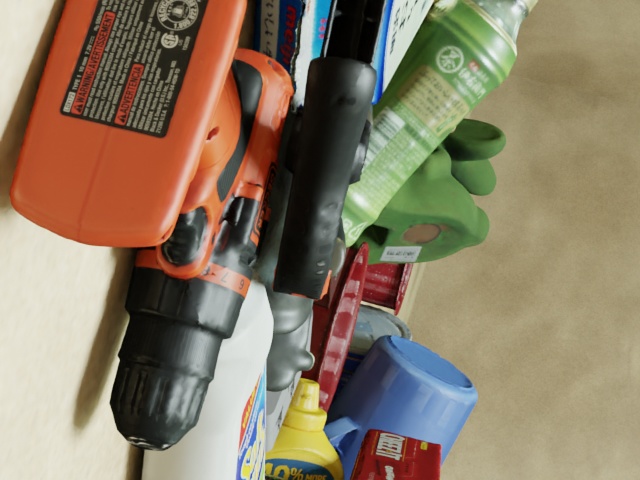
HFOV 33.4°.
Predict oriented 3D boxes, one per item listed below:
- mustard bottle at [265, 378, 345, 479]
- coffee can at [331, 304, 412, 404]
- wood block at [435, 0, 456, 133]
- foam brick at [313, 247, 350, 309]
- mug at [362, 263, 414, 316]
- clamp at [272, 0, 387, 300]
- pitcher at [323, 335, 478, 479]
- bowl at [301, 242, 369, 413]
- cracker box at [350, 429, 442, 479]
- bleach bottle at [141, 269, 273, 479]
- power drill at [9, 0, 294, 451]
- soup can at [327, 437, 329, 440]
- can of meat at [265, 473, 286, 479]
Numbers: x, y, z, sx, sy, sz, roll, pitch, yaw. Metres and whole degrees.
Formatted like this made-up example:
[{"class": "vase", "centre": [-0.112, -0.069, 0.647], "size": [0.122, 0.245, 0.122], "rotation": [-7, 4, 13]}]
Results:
[{"class": "mustard bottle", "centre": [-0.032, 0.200, 0.815], "size": [0.058, 0.096, 0.191], "rotation": [-156, -100, -73]}, {"class": "coffee can", "centre": [0.029, 0.148, 1.091], "size": [0.102, 0.103, 0.140], "rotation": [-55, 158, -66]}, {"class": "wood block", "centre": [0.093, -0.194, 0.851], "size": [0.091, 0.090, 0.206], "rotation": [74, 34, -48]}, {"class": "foam brick", "centre": [-0.005, 0.001, 0.790], "size": [0.053, 0.051, 0.078], "rotation": [92, 16, -59]}, {"class": "mug", "centre": [0.055, 0.014, 1.098], "size": [0.093, 0.081, 0.117], "rotation": [95, 14, -49]}, {"class": "clamp", "centre": [0.003, -0.041, 0.479], "size": [0.164, 0.036, 0.210], "rotation": [-77, 179, -52]}, {"class": "pitcher", "centre": [0.035, 0.212, 0.985], "size": [0.243, 0.145, 0.149], "rotation": [-60, -179, 9]}, {"class": "bowl", "centre": [-0.006, 0.073, 0.894], "size": [0.162, 0.055, 0.162], "rotation": [16, 89, -82]}, {"class": "cracker box", "centre": [0.036, 0.271, 0.808], "size": [0.164, 0.072, 0.214], "rotation": [-45, 147, -81]}, {"class": "bleach bottle", "centre": [-0.063, 0.110, 0.581], "size": [0.102, 0.068, 0.251], "rotation": [-64, 164, -53]}, {"class": "power drill", "centre": [-0.058, -0.014, 0.412], "size": [0.187, 0.057, 0.184], "rotation": [82, 20, -76]}, {"class": "soup can", "centre": [-0.037, 0.205, 0.881], "size": [0.068, 0.068, 0.102], "rotation": [-4, 109, -81]}, {"class": "can of meat", "centre": [-0.041, 0.198, 0.738], "size": [0.084, 0.102, 0.057], "rotation": [-12, 116, -83]}]
